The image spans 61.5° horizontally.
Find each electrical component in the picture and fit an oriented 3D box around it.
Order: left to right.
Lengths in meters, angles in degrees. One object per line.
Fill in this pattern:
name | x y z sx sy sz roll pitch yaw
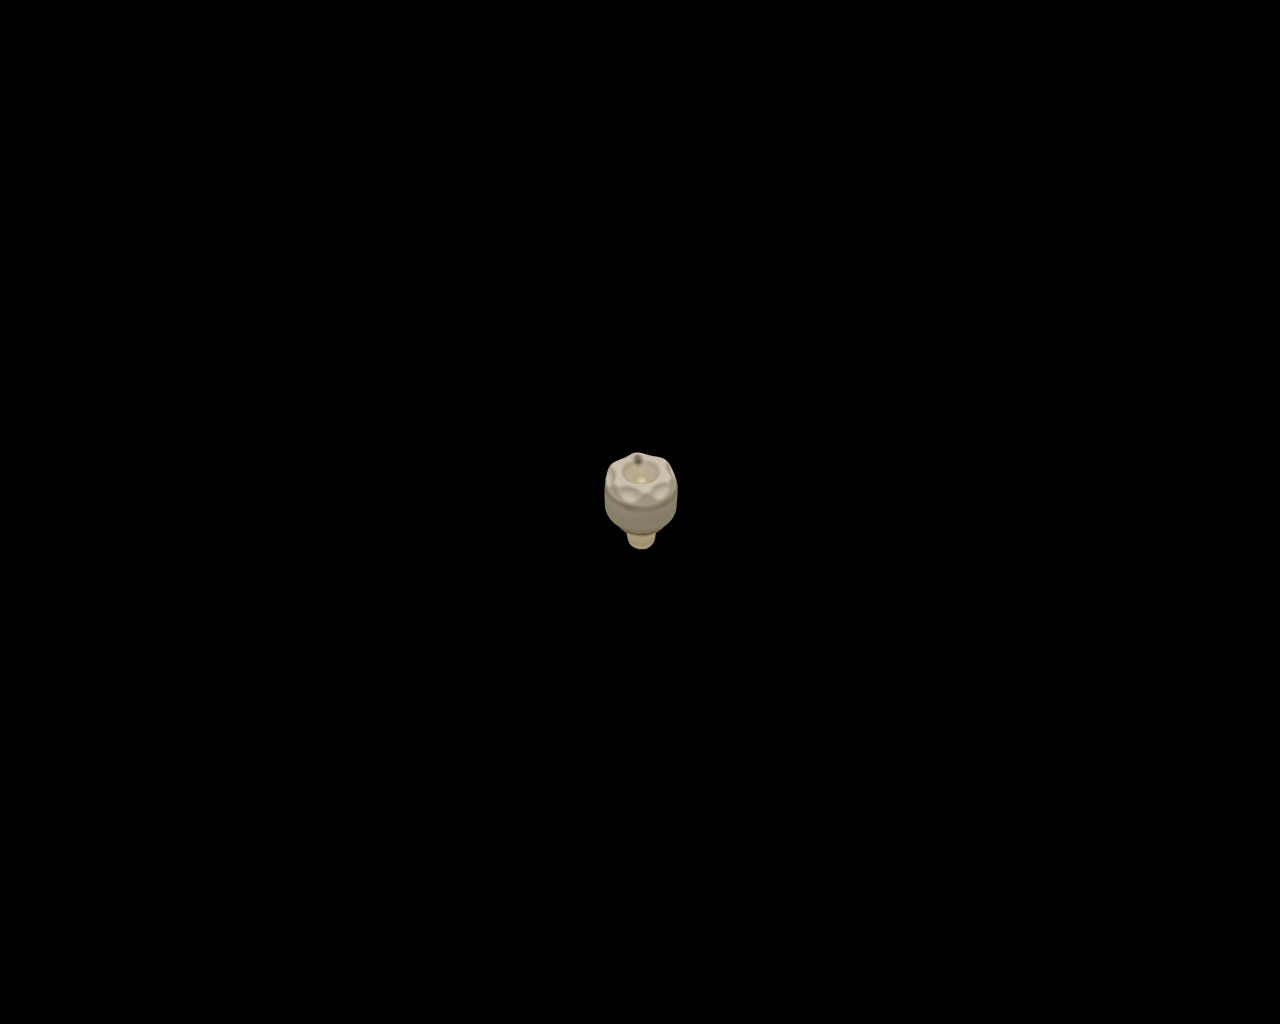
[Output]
electrical component | 0.001 -0.003 0.650 0.043 0.062 0.043 0 43 0
